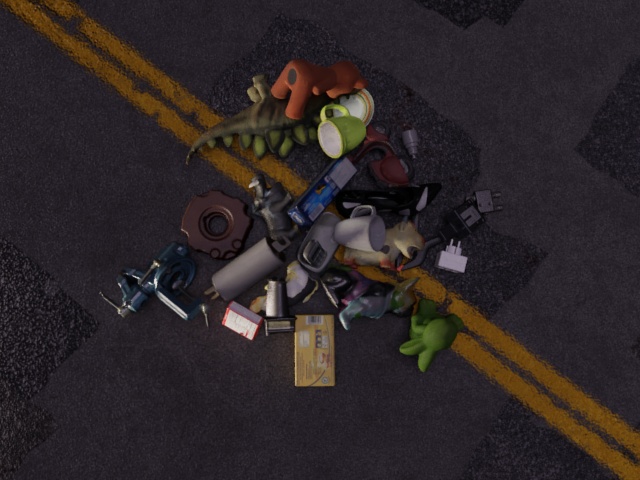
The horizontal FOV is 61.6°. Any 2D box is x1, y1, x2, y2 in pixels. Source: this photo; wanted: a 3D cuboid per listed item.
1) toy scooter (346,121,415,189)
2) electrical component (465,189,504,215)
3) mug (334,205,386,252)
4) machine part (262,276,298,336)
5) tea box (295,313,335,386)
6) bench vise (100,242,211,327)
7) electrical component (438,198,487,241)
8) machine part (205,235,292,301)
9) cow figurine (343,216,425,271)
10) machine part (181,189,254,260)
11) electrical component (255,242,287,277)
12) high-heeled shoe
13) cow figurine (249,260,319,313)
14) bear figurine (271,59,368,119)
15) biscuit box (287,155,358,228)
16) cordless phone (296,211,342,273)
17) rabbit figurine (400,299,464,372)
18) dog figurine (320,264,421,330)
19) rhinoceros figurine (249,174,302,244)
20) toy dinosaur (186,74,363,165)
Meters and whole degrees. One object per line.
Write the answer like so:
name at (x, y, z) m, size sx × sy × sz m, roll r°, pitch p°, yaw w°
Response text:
toy scooter at (0.144, -0.198, 1.345) m, size 0.135 × 0.075 × 0.184 m, roll -29°, pitch 82°, yaw -4°
electrical component at (0.416, -0.095, 1.362) m, size 0.094 × 0.021 × 0.063 m, roll -7°, pitch 85°, yaw -2°
mug at (0.088, -0.027, 1.249) m, size 0.107 × 0.080 × 0.109 m, roll -2°, pitch 82°, yaw 33°
machine part at (-0.097, 0.154, 1.259) m, size 0.084 × 0.039 × 0.138 m, roll -5°, pitch 95°, yaw 1°
tea box at (-0.012, 0.263, 1.296) m, size 0.098 × 0.068 × 0.169 m, roll 1°, pitch 85°, yaw 0°
bench vise at (-0.361, 0.120, 1.266) m, size 0.241 × 0.128 × 0.223 m, roll 32°, pitch 61°, yaw 26°
electrical component at (0.346, -0.044, 1.323) m, size 0.119 × 0.048 × 0.075 m, roll -29°, pitch 83°, yaw -30°
machine part at (-0.168, 0.068, 1.267) m, size 0.243 × 0.079 × 0.079 m, roll -35°, pitch 85°, yaw 10°
cow figurine at (0.157, 0.009, 1.300) m, size 0.195 × 0.085 × 0.127 m, roll 0°, pitch 80°, yaw 22°
machine part at (-0.254, -0.038, 1.332) m, size 0.179 × 0.056 × 0.179 m, roll 0°, pitch 82°, yaw 0°
electrical component at (-0.139, 0.046, 1.329) m, size 0.102 × 0.045 × 0.078 m, roll 16°, pitch 86°, yaw 1°
high-heeled shoe at (0.162, -0.113, 1.297) m, size 0.249 × 0.145 × 0.086 m, roll -28°, pitch 43°, yaw 10°
cow figurine at (-0.088, 0.136, 1.312) m, size 0.167 × 0.068 × 0.098 m, roll -43°, pitch 96°, yaw -3°
bear figurine at (0.004, -0.365, 1.270) m, size 0.196 × 0.132 × 0.120 m, roll -9°, pitch 55°, yaw -39°
biscuit box at (0.006, -0.118, 1.302) m, size 0.059 × 0.063 × 0.203 m, roll 47°, pitch 64°, yaw -14°
cordless phone at (-0.002, -0.004, 1.267) m, size 0.089 × 0.184 × 0.146 m, roll 31°, pitch 85°, yaw 7°
rabbit figurine at (0.257, 0.217, 1.252) m, size 0.121 × 0.170 × 0.159 m, roll 42°, pitch 84°, yaw 4°
dog figurine at (0.129, 0.118, 1.298) m, size 0.219 × 0.108 × 0.191 m, roll -24°, pitch 82°, yaw -8°
rhinoceros figurine at (-0.114, -0.075, 1.334) m, size 0.112 × 0.073 × 0.190 m, roll -21°, pitch 85°, yaw 5°
toy dinosaur at (-0.116, -0.307, 1.338) m, size 0.472 × 0.105 × 0.198 m, roll -15°, pitch 85°, yaw -1°
